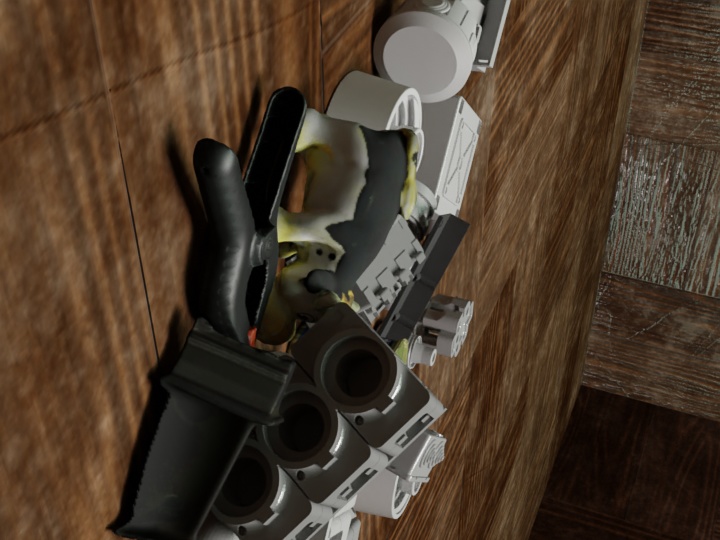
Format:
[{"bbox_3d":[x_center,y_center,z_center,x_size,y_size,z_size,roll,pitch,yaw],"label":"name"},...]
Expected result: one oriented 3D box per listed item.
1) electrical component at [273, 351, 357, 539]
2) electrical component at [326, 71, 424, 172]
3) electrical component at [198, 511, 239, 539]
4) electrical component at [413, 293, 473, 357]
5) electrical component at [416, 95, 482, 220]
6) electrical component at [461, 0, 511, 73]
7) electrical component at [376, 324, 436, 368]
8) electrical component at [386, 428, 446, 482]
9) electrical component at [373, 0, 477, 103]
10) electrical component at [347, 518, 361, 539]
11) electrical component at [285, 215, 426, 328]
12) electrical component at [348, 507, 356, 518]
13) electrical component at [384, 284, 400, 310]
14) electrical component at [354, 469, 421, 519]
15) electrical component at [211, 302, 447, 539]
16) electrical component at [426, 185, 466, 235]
[{"bbox_3d":[-0.047,0.142,0.783,0.062,0.089,0.150,7,97,-73],"label":"electrical component"},{"bbox_3d":[0.015,-0.096,0.839,0.108,0.060,0.108,14,90,-73],"label":"electrical component"},{"bbox_3d":[-0.106,0.192,0.722,0.040,0.040,0.078,84,26,-47],"label":"electrical component"},{"bbox_3d":[0.087,0.058,1.193,0.078,0.057,0.058,-56,154,-47],"label":"electrical component"},{"bbox_3d":[0.068,-0.105,1.004,0.109,0.056,0.108,17,87,-73],"label":"electrical component"},{"bbox_3d":[0.092,-0.245,0.956,0.063,0.079,0.121,18,86,-51],"label":"electrical component"},{"bbox_3d":[0.044,0.079,1.066,0.048,0.062,0.048,14,90,-73],"label":"electrical component"},{"bbox_3d":[0.030,0.160,1.029,0.048,0.100,0.100,-62,162,-3],"label":"electrical component"},{"bbox_3d":[0.055,-0.180,0.868,0.051,0.080,0.080,-64,160,-47],"label":"electrical component"},{"bbox_3d":[-0.041,0.260,0.943,0.061,0.062,0.096,-27,129,-68],"label":"electrical component"},{"bbox_3d":[0.000,0.000,0.843,0.078,0.063,0.121,59,30,-7],"label":"electrical component"},{"bbox_3d":[-0.049,0.199,0.870,0.081,0.043,0.043,-28,153,-3],"label":"electrical component"},{"bbox_3d":[0.034,0.010,1.019,0.040,0.040,0.046,-48,142,-57],"label":"electrical component"},{"bbox_3d":[0.035,0.212,1.147,0.108,0.060,0.108,14,90,-73],"label":"electrical component"},{"bbox_3d":[-0.032,0.105,0.700,0.150,0.089,0.061,-43,158,0],"label":"electrical component"},{"bbox_3d":[0.084,-0.064,1.116,0.044,0.044,0.065,-57,159,-46],"label":"electrical component"}]
